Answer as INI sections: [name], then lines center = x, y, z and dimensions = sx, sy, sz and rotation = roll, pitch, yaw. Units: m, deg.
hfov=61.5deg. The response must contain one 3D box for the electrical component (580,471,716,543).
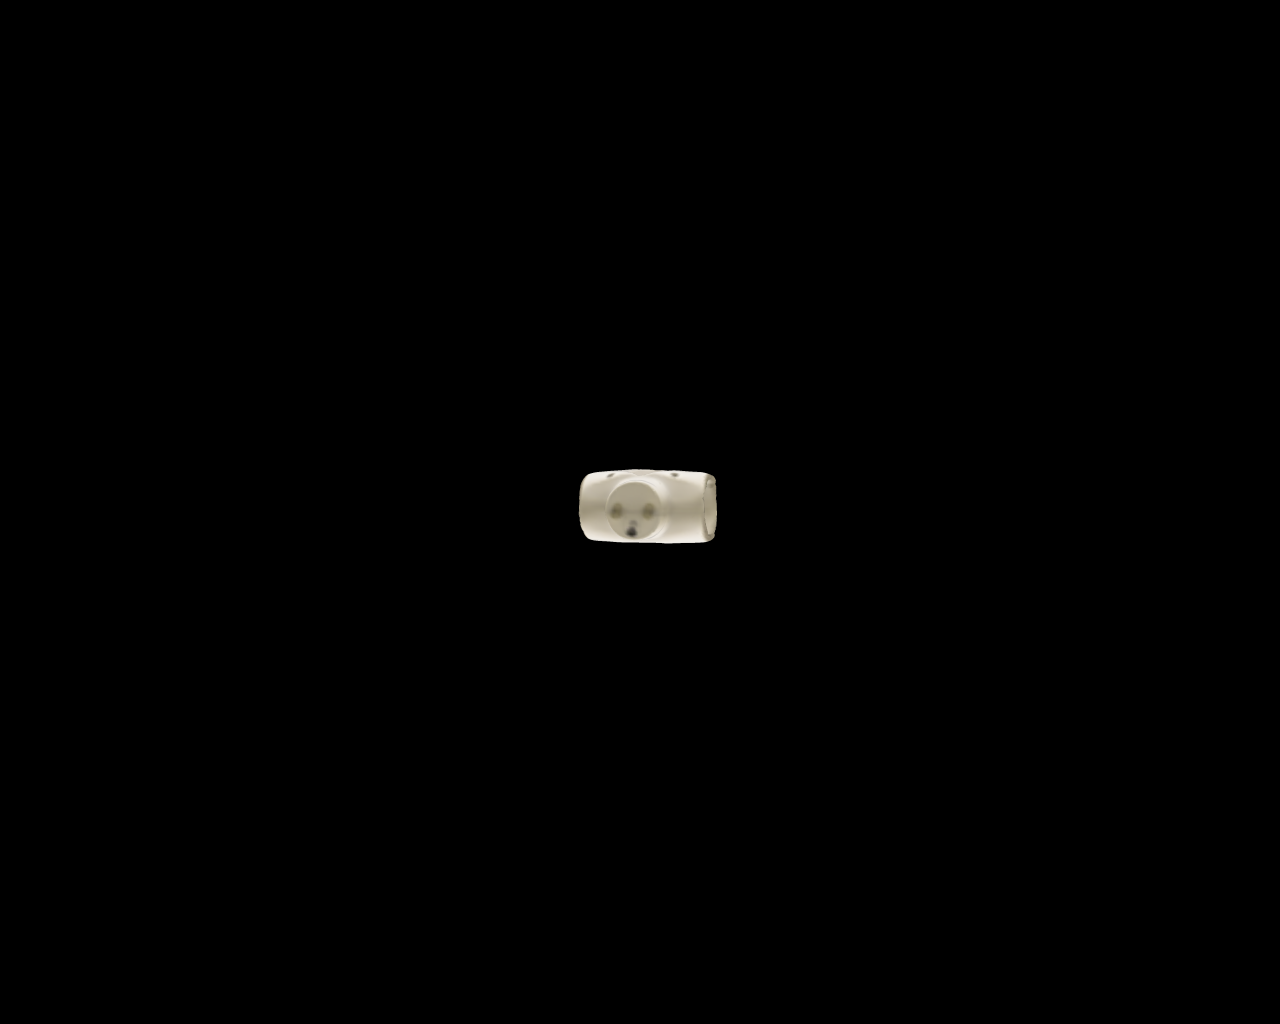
[electrical component]
center = 0.001, -0.003, 0.650
dimensions = 0.077, 0.043, 0.079
rotation = 1, 4, 15
